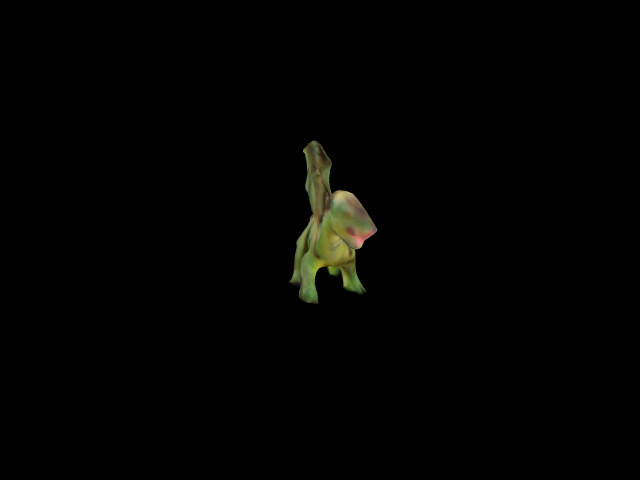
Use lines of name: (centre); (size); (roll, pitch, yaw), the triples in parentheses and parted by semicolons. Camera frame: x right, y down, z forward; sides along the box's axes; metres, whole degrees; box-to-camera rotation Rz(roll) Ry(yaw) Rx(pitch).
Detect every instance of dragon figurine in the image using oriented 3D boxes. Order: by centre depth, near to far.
dragon figurine: (0.003, -0.043, 0.850); (0.122, 0.240, 0.415); (-4, 16, -15)
